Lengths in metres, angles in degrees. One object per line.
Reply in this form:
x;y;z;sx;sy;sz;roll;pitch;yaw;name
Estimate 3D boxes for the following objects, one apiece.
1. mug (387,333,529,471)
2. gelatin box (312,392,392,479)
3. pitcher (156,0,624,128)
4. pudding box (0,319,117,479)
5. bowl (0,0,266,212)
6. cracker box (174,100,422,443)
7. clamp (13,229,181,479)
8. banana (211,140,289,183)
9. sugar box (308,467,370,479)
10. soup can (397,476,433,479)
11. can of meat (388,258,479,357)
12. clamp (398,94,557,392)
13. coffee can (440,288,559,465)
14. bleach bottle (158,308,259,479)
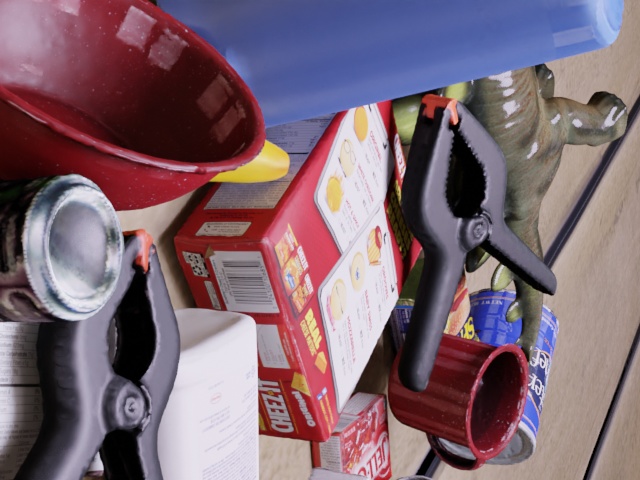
0.109;0.130;0.855;0.093;0.082;0.117;-27;121;-44;mug
0.027;0.167;0.832;0.089;0.030;0.073;-25;113;-61;gelatin box
0.042;-0.148;0.611;0.144;0.243;0.149;18;67;-64;pitcher
-0.134;0.055;0.491;0.089;0.039;0.113;16;75;-63;pudding box
-0.106;-0.062;0.464;0.055;0.162;0.161;-57;167;26;bowl
-0.005;0.001;0.716;0.213;0.072;0.164;-60;143;-46;cracker box
-0.092;0.084;0.483;0.120;0.039;0.171;44;52;-55;clamp
-0.087;-0.038;0.554;0.037;0.070;0.197;-53;167;27;banana
-0.006;0.234;0.630;0.093;0.048;0.176;70;32;-44;sugar box
0.075;0.224;0.856;0.102;0.068;0.068;77;20;-76;soup can
0.098;0.070;0.945;0.102;0.058;0.084;-43;126;-56;can of meat
0.097;-0.001;0.772;0.164;0.036;0.210;-38;124;-26;clamp
0.171;0.133;1.042;0.102;0.103;0.140;63;37;-43;coffee can
-0.073;0.171;0.595;0.102;0.068;0.251;-23;114;-61;bleach bottle
